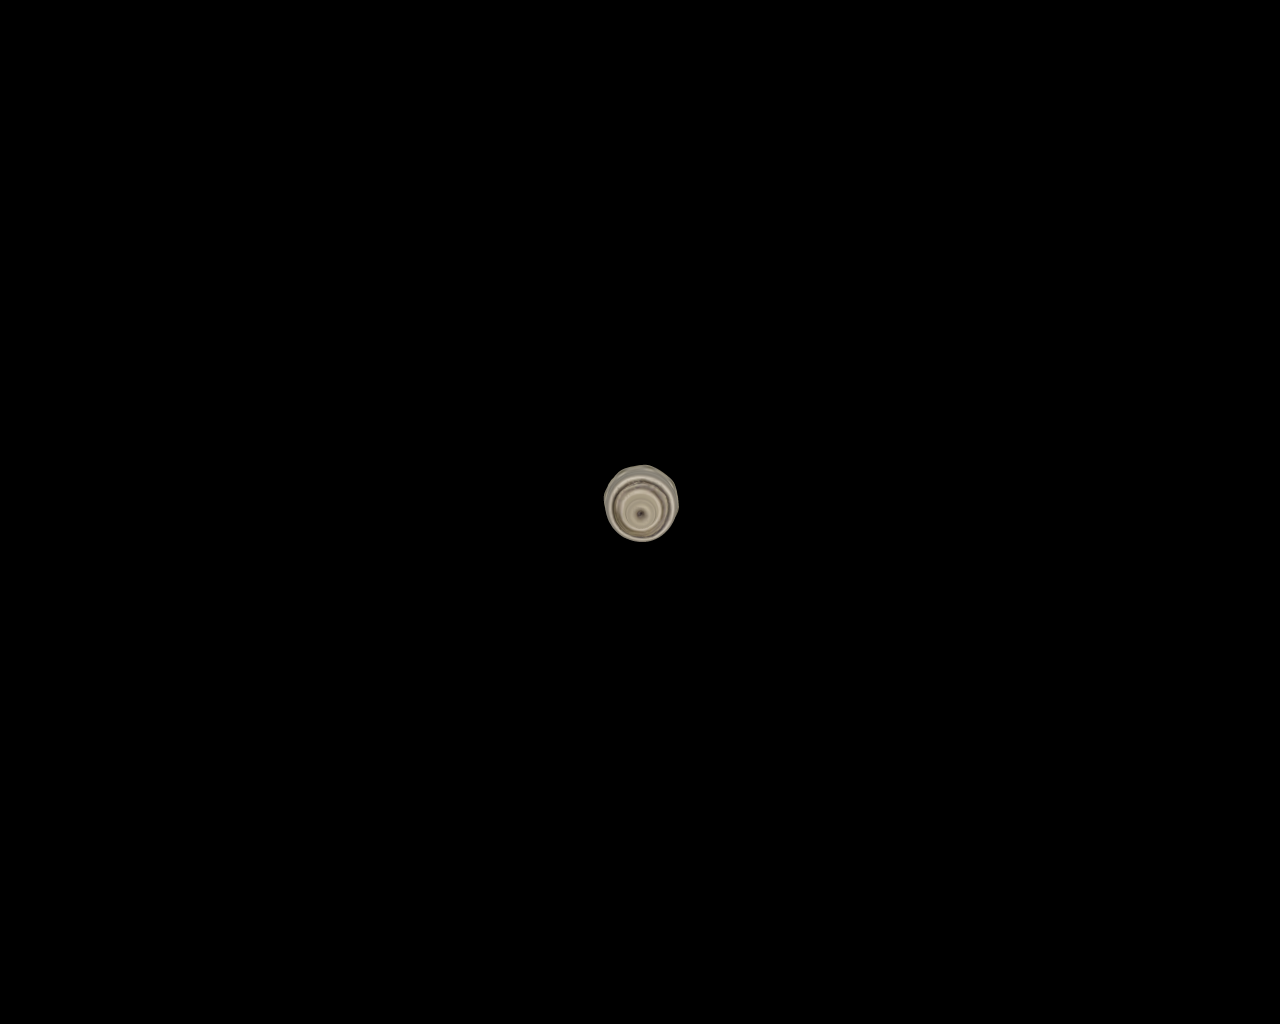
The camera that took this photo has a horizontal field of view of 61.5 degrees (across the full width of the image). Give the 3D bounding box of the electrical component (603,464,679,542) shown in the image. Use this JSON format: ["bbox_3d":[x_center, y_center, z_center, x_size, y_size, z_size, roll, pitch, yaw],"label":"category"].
[{"bbox_3d":[0.001,-0.003,0.650,0.048,0.048,0.062,0,9,0],"label":"electrical component"}]
